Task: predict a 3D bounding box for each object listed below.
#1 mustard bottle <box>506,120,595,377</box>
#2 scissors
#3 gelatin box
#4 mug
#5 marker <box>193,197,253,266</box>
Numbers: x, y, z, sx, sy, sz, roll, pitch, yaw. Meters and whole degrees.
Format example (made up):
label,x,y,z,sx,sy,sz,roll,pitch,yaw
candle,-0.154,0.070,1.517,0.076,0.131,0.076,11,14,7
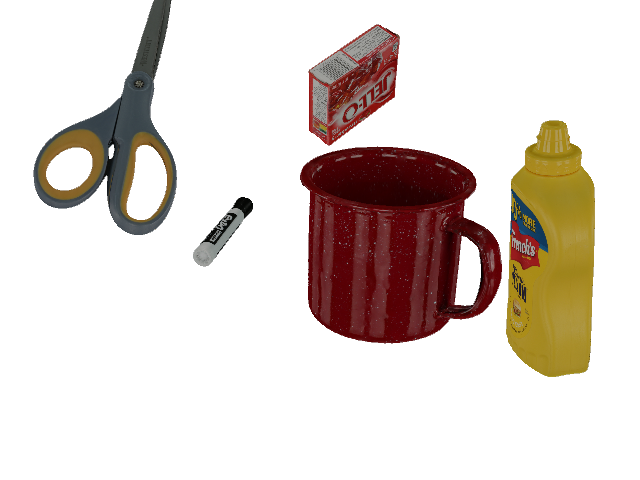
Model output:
label,x,y,z,sx,sy,sz,roll,pitch,yaw
mustard bottle,0.176,0.001,0.815,0.058,0.192,0.096,-7,26,-6
scissors,-0.137,-0.092,0.691,0.096,0.202,0.016,-3,-29,-12
gelatin box,0.030,-0.136,0.931,0.089,0.073,0.030,-38,61,-26
mug,0.044,0.006,0.571,0.117,0.081,0.093,18,29,32
marker,-0.092,-0.011,1.030,0.020,0.020,0.121,0,26,18
